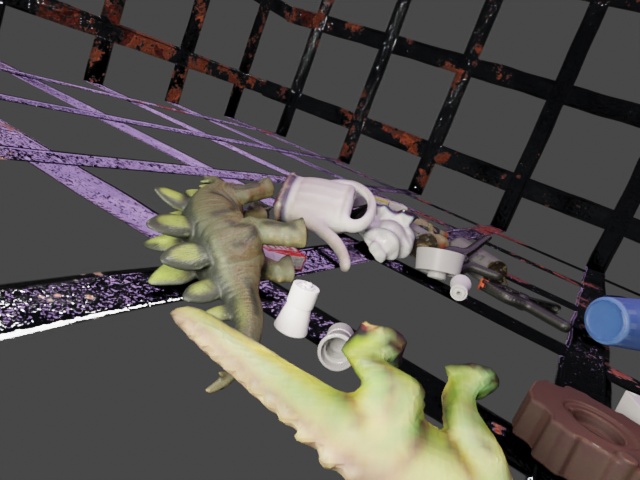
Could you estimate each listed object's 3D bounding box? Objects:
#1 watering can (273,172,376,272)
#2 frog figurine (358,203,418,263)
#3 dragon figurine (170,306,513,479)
[{"bbox_3d":[0.003,-0.056,1.113,0.224,0.102,0.355,11,32,9],"label":"watering can"},{"bbox_3d":[0.153,0.003,1.200,0.137,0.163,0.120,30,-42,-14],"label":"frog figurine"},{"bbox_3d":[0.053,0.179,0.345,0.410,0.120,0.247,19,21,-1],"label":"dragon figurine"}]
